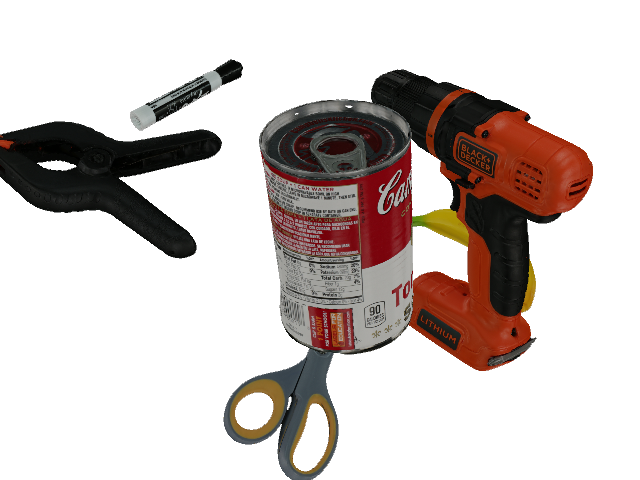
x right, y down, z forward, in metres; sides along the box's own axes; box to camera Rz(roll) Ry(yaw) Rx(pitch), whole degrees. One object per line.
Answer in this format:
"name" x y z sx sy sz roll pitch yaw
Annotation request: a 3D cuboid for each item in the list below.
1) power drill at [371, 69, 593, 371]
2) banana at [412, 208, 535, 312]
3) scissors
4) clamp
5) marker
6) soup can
"power drill" 0.098 -0.015 0.760 0.057 0.188 0.185 -22 40 -33
"banana" 0.169 0.012 1.099 0.069 0.037 0.198 -35 39 -13
"scissors" -0.019 0.090 0.832 0.096 0.201 0.016 13 -37 -9
"clamp" -0.157 -0.056 0.794 0.171 0.039 0.120 19 44 1
"marker" -0.119 -0.134 0.968 0.121 0.020 0.020 -34 18 -29
"soup can" 0.009 -0.005 0.501 0.068 0.102 0.068 -3 34 2
